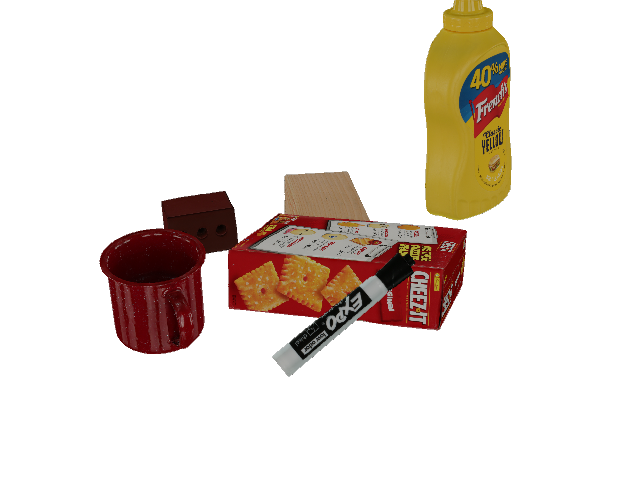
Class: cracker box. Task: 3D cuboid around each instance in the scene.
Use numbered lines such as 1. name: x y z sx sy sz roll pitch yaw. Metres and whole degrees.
1. cracker box: 0.032 0.029 1.092 0.214 0.072 0.164 6 15 15

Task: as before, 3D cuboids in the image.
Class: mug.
1. mug: -0.140 0.053 0.950 0.093 0.081 0.117 -19 36 -27

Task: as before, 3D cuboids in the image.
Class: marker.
1. marker: 0.018 0.051 0.752 0.121 0.020 0.020 -39 5 -6

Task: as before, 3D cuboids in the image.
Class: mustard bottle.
1. mustard bottle: 0.126 -0.120 0.908 0.058 0.192 0.096 17 32 39

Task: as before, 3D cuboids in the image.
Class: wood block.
1. wood block: 0.010 -0.007 1.381 0.090 0.090 0.206 -3 27 -9

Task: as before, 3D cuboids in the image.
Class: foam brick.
1. foam brick: -0.138 -0.018 1.212 0.078 0.053 0.051 -10 29 -11
